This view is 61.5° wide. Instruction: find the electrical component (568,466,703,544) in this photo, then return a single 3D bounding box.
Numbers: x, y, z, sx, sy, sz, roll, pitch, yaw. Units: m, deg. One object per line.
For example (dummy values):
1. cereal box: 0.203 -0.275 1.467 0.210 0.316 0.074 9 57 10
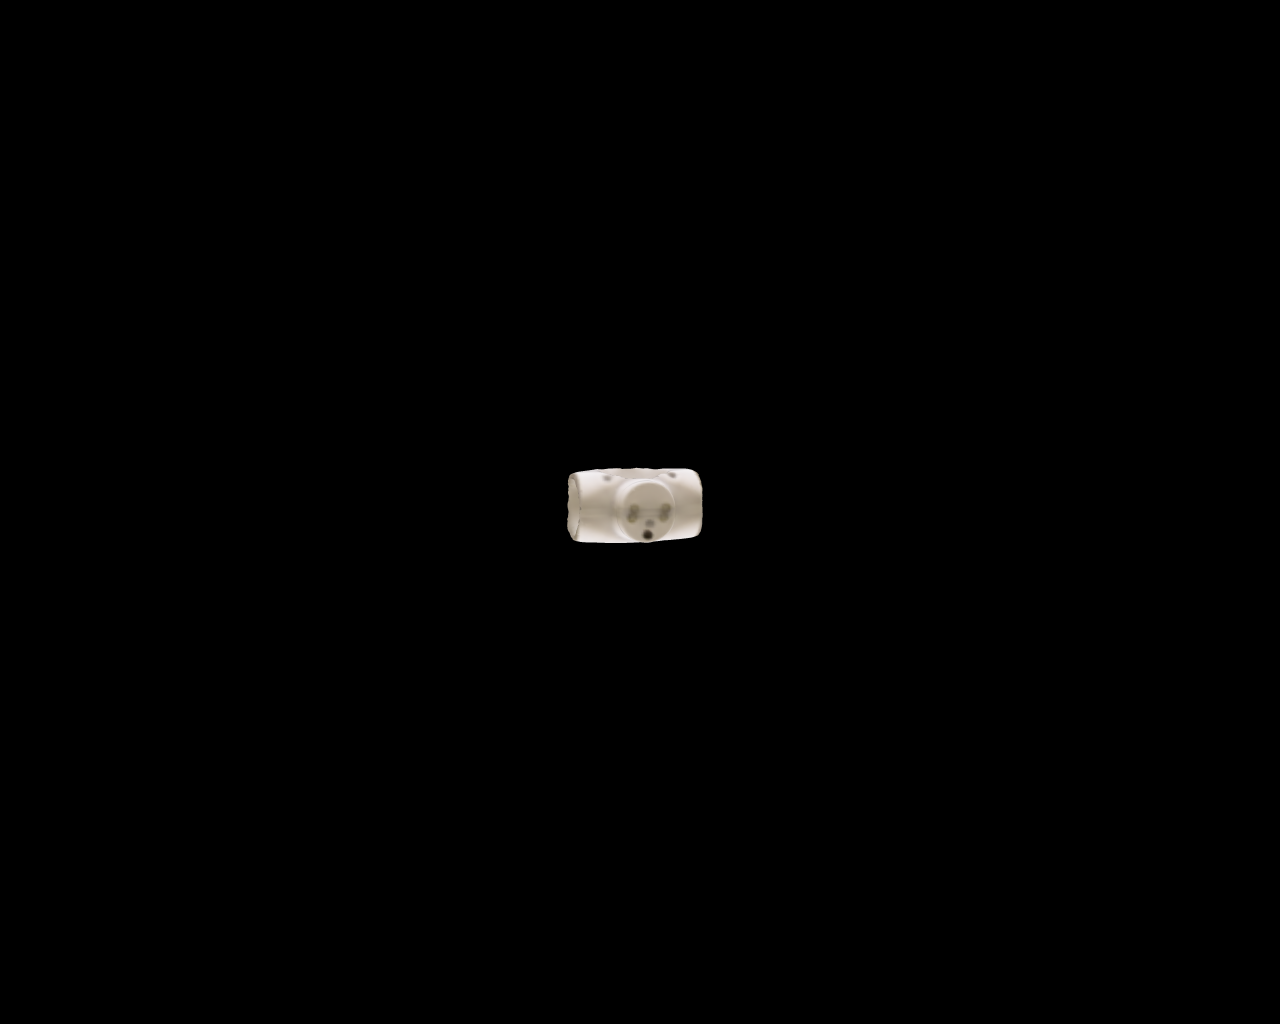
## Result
1. electrical component: 0.001 -0.003 0.650 0.077 0.044 0.079 -2 8 -14
